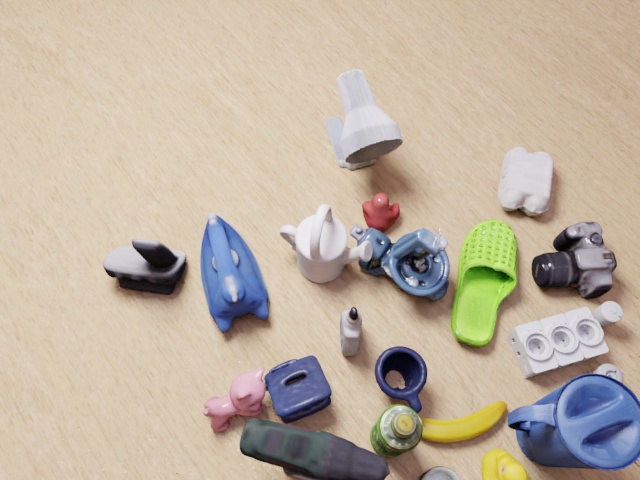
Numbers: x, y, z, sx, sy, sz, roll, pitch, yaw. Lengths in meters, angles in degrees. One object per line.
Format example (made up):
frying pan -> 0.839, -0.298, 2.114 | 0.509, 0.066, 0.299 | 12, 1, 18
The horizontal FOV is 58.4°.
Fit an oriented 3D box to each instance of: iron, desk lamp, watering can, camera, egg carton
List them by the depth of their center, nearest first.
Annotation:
watering can -> 0.010, 0.002, 1.076 | 0.173, 0.194, 0.101 | -3, 66, -2
iron -> -0.182, 0.034, 1.089 | 0.119, 0.141, 0.258 | -18, 68, -8
camera -> 0.488, 0.037, 1.116 | 0.137, 0.101, 0.143 | -4, 66, -2
desk lamp -> 0.078, -0.229, 1.168 | 0.118, 0.213, 0.203 | -17, 67, -7
egg carton -> 0.432, -0.124, 1.204 | 0.107, 0.069, 0.150 | 12, 67, 5

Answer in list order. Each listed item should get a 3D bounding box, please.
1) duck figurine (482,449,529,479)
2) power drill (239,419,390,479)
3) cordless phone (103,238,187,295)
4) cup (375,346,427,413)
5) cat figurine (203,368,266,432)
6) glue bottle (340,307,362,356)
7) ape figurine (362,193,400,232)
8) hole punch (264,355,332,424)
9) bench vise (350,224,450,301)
duck figurine -> 0.321, 0.403, 0.961 | 0.077, 0.086, 0.104 | -20, 68, -9
power drill -> -0.010, 0.344, 0.917 | 0.229, 0.208, 0.075 | 12, 67, 5
cordless phone -> -0.337, 0.027, 1.067 | 0.147, 0.185, 0.094 | 4, 66, 1
cup -> 0.146, 0.255, 1.020 | 0.092, 0.095, 0.117 | -21, 68, -9
cat figurine -> -0.144, 0.276, 0.996 | 0.128, 0.118, 0.067 | -25, 68, -11
glue bottle -> 0.056, 0.152, 1.022 | 0.037, 0.173, 0.078 | -1, 66, 0
ape figurine -> 0.123, -0.063, 1.162 | 0.077, 0.092, 0.076 | 21, 68, 9
hole punch -> -0.042, 0.261, 1.018 | 0.109, 0.091, 0.101 | -22, 68, -10
bench vise -> 0.149, 0.030, 1.051 | 0.207, 0.220, 0.121 | 12, 67, 5
